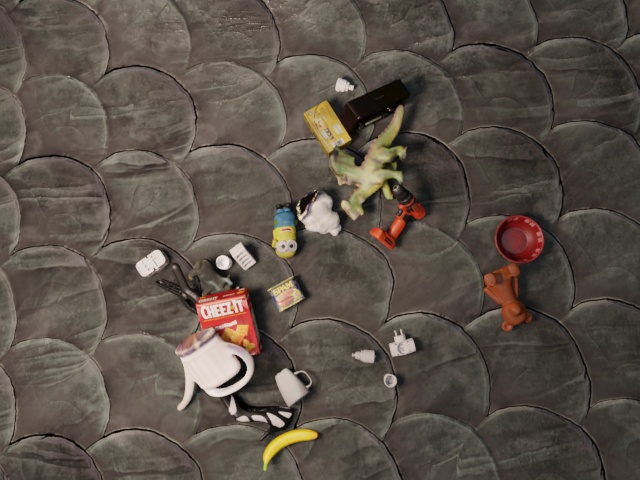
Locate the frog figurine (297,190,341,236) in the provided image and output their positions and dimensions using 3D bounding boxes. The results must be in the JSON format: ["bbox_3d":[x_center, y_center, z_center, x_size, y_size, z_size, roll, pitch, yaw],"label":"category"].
[{"bbox_3d":[0.005,-0.088,1.739,0.158,0.122,0.139,32,73,-31],"label":"frog figurine"}]

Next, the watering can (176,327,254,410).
[{"bbox_3d":[-0.366,0.402,1.597,0.344,0.105,0.223,-30,100,20],"label":"watering can"}]

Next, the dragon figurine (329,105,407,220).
[{"bbox_3d":[0.154,-0.264,1.723,0.243,0.121,0.413,6,82,-6],"label":"dragon figurine"}]
